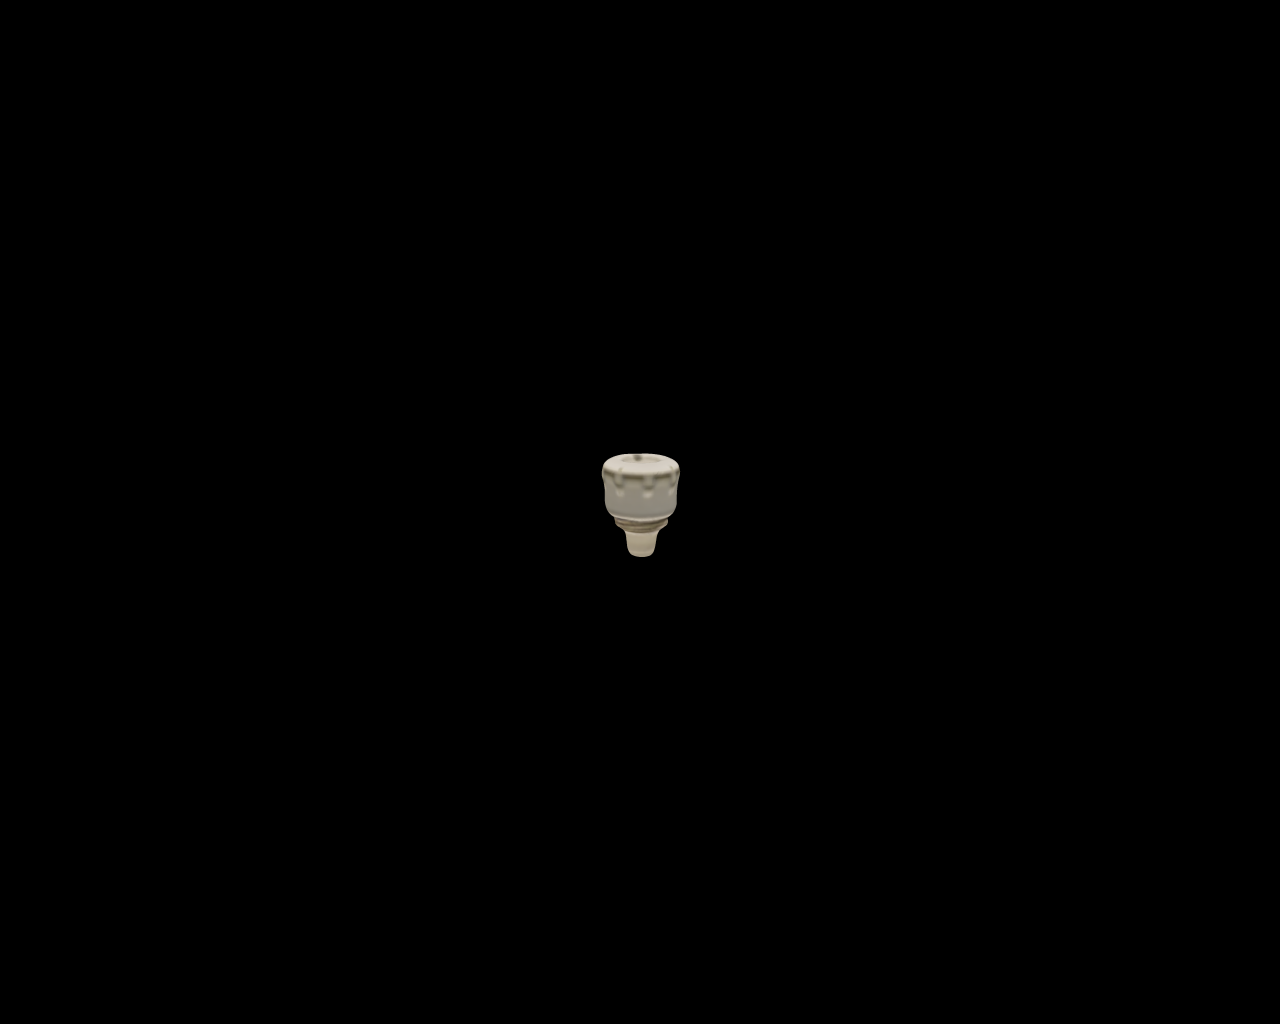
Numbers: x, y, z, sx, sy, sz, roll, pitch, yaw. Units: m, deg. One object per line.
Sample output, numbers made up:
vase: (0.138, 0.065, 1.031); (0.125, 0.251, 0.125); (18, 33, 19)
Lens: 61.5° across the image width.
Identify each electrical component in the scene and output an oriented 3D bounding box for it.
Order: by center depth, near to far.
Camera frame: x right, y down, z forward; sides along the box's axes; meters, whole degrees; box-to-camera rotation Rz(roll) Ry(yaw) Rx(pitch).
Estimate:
electrical component: (0.001, -0.003, 0.650); (0.048, 0.062, 0.048); (0, 15, 0)
